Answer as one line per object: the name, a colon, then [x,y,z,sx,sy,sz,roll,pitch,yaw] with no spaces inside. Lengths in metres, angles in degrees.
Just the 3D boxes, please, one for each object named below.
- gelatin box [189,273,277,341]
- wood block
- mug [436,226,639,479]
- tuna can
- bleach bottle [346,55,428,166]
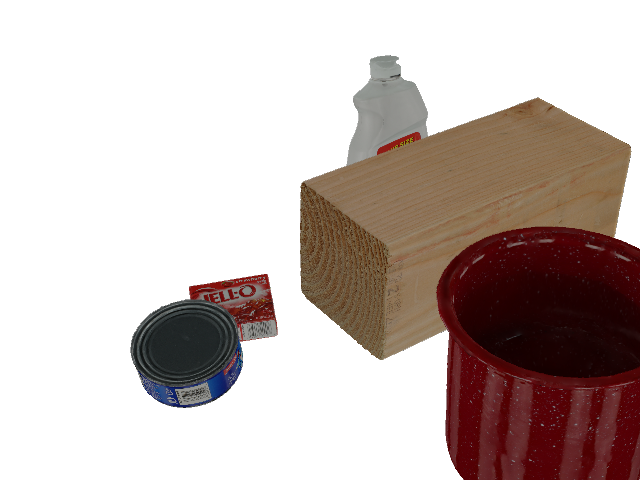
gelatin box: [-0.095,0.075,1.151,0.089,0.030,0.073,-8,40,-4]
wood block: [0.095,-0.013,0.707,0.205,0.090,0.091,-22,39,-29]
mug: [0.102,0.055,0.415,0.117,0.081,0.093,8,37,14]
tuna can: [-0.105,0.090,0.845,0.086,0.086,0.034,0,-44,8]
bleach bottle: [0.064,-0.064,1.107,0.102,0.251,0.068,-11,22,-16]
